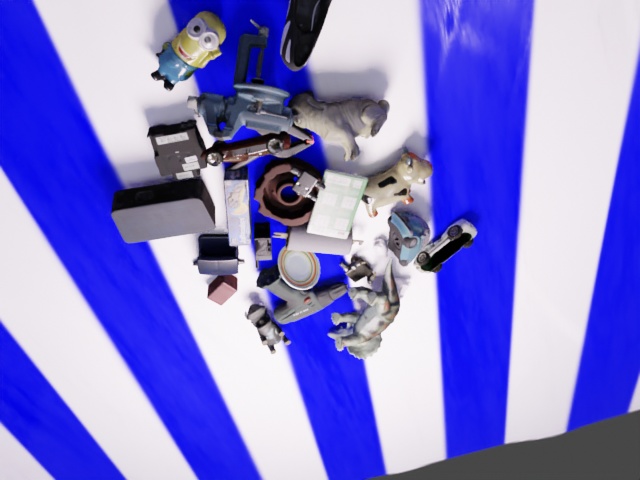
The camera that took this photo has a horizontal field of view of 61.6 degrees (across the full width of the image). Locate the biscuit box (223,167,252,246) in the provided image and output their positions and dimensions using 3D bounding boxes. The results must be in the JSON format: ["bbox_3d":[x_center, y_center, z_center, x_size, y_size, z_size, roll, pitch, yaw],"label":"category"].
[{"bbox_3d":[-0.203,-0.079,1.338,0.059,0.063,0.202,-2,127,-5],"label":"biscuit box"}]

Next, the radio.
[{"bbox_3d":[-0.378,-0.070,1.299,0.230,0.073,0.131,-10,143,-1],"label":"radio"}]

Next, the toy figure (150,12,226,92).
[{"bbox_3d":[-0.267,-0.384,1.087,0.180,0.089,0.082,-36,136,30],"label":"toy figure"}]

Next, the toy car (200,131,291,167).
[{"bbox_3d":[-0.162,-0.201,1.188,0.202,0.089,0.053,-12,119,5],"label":"toy car"}]

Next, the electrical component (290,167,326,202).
[{"bbox_3d":[-0.036,-0.133,1.271,0.094,0.021,0.063,31,119,-15],"label":"electrical component"}]

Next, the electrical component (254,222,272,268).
[{"bbox_3d":[-0.150,0.021,1.414,0.048,0.075,0.119,-3,123,-4],"label":"electrical component"}]

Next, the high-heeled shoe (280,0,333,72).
[{"bbox_3d":[-0.013,-0.450,1.025,0.086,0.145,0.248,15,126,-19],"label":"high-heeled shoe"}]

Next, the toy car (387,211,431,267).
[{"bbox_3d":[0.243,-0.009,1.427,0.103,0.109,0.161,-21,138,-13],"label":"toy car"}]

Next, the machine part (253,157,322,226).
[{"bbox_3d":[-0.075,-0.121,1.327,0.179,0.056,0.179,-4,126,-5],"label":"machine part"}]

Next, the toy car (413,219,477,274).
[{"bbox_3d":[0.346,0.022,1.491,0.073,0.056,0.201,29,120,-33],"label":"toy car"}]

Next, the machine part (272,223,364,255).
[{"bbox_3d":[-0.003,-0.004,1.412,0.243,0.079,0.079,6,126,-10],"label":"machine part"}]

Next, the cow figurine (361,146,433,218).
[{"bbox_3d":[0.184,-0.147,1.325,0.195,0.085,0.127,-21,128,15],"label":"cow figurine"}]

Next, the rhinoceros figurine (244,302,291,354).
[{"bbox_3d":[-0.155,0.254,1.578,0.073,0.112,0.190,-31,139,-4],"label":"rhinoceros figurine"}]

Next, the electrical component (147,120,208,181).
[{"bbox_3d":[-0.321,-0.201,1.233,0.115,0.058,0.134,-8,128,1],"label":"electrical component"}]

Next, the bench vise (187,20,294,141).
[{"bbox_3d":[-0.157,-0.321,1.112,0.224,0.129,0.240,10,95,5],"label":"bench vise"}]

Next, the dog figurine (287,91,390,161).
[{"bbox_3d":[0.040,-0.289,1.196,0.190,0.121,0.172,40,81,-12],"label":"dog figurine"}]

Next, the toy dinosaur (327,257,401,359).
[{"bbox_3d":[0.157,0.211,1.546,0.192,0.131,0.404,8,133,-40],"label":"toy dinosaur"}]

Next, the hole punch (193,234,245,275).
[{"bbox_3d":[-0.268,0.055,1.420,0.142,0.092,0.115,-3,131,-10],"label":"hole punch"}]

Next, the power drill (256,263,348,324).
[{"bbox_3d":[-0.063,0.135,1.519,0.232,0.086,0.207,-33,131,18],"label":"power drill"}]

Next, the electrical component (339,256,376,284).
[{"bbox_3d":[0.111,0.086,1.515,0.078,0.045,0.102,-31,125,14],"label":"electrical component"}]
